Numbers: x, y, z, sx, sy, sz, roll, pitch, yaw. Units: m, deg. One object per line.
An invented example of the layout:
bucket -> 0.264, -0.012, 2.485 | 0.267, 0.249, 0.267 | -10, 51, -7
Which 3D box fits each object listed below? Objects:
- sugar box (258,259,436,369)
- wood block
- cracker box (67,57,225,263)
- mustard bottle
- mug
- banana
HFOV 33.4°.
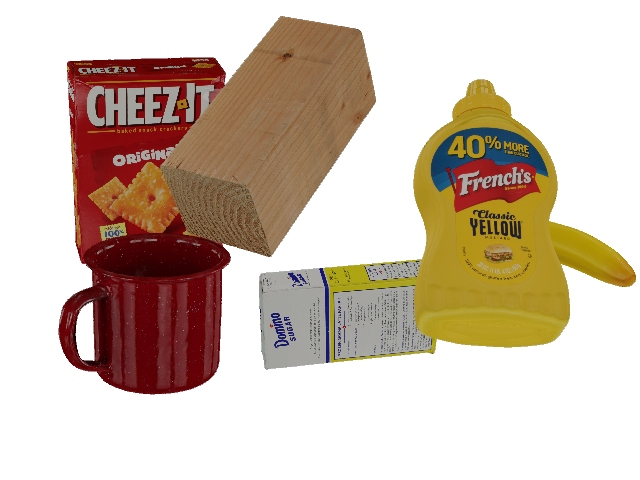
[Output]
sugar box -> 0.028, 0.072, 1.062 | 0.176, 0.093, 0.048 | -3, 28, -5
wood block -> -0.040, -0.097, 0.948 | 0.091, 0.205, 0.090 | 16, -36, 26
cracker box -> -0.189, -0.088, 1.173 | 0.164, 0.214, 0.072 | -5, 26, -18
mustard bottle -> 0.111, -0.026, 0.716 | 0.096, 0.191, 0.058 | 3, -29, -2
mug -> -0.114, 0.050, 0.683 | 0.093, 0.081, 0.117 | 18, 24, 40
banana -> 0.210, 0.007, 1.039 | 0.198, 0.037, 0.069 | 9, 47, 23
